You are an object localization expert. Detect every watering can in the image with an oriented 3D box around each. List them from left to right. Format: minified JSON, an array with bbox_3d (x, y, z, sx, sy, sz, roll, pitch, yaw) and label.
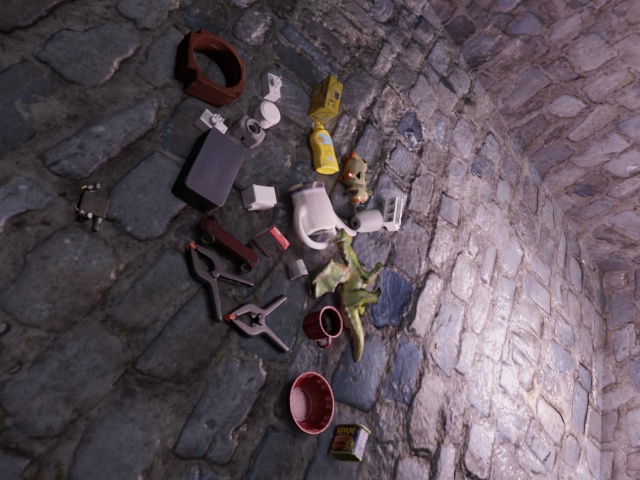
[{"bbox_3d":[0.005,-0.085,1.687,0.103,0.225,0.349,-20,-5,30],"label":"watering can"}]

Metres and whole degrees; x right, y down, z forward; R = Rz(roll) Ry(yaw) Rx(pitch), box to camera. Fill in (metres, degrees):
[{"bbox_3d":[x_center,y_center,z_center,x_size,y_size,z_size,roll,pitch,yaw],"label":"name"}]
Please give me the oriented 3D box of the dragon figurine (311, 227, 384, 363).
[{"bbox_3d":[0.069,0.162,1.622,0.241,0.416,0.121,18,-18,-28],"label":"dragon figurine"}]
